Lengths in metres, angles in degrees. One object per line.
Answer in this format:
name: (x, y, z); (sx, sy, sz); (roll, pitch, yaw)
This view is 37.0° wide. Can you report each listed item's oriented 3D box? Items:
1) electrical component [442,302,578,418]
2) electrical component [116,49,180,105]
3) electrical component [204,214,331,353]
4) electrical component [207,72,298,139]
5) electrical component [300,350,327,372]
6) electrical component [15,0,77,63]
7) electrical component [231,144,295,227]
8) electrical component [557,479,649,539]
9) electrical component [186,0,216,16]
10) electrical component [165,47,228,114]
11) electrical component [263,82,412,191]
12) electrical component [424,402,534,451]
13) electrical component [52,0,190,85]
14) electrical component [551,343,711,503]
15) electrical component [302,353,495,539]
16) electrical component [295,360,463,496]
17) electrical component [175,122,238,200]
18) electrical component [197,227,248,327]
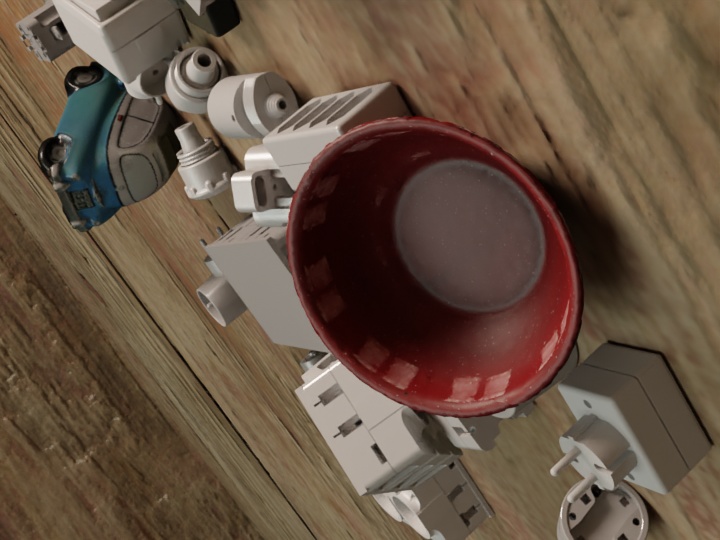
electrical component: (0.069, 0.040, 0.644); (0.108, 0.060, 0.108); (44, 161, 19)
electrical component: (-0.177, -0.165, 0.868); (0.077, 0.043, 0.079); (41, 160, 28)
electrical component: (-0.049, 0.004, 0.864); (0.105, 0.060, 0.186); (55, 162, -13)
electrical component: (-0.067, -0.108, 0.712); (0.043, 0.043, 0.081); (58, 161, -21)
electrical component: (-0.029, 0.106, 1.054); (0.065, 0.044, 0.044); (59, 162, -8)
electrical component: (-0.266, -0.217, 0.952); (0.081, 0.064, 0.042); (22, 146, 57)
electrical component: (-0.034, -0.057, 0.693); (0.057, 0.078, 0.058); (2, 106, 38)
electrical component: (0.156, 0.167, 0.699); (0.055, 0.055, 0.047); (44, 164, 20)
electrical component: (-0.115, -0.238, 0.543); (0.186, 0.060, 0.105); (49, 162, 5)
electrical component: (-0.116, -0.139, 0.771); (0.043, 0.043, 0.062); (52, 161, -2)
electrical component: (-0.002, -0.060, 0.621); (0.083, 0.047, 0.075); (2, 129, 56)
electrical component: (0.066, 0.075, 0.739); (0.089, 0.050, 0.056); (53, 162, -6)
electrical component: (-0.183, -0.194, 0.795); (0.096, 0.062, 0.061); (38, 158, 35)
electrical component: (0.131, 0.089, 0.563); (0.065, 0.077, 0.047); (57, 162, -18)
electrical component: (0.030, 0.162, 0.986); (0.186, 0.060, 0.105); (57, 162, -18)
electrical component: (0.022, 0.114, 0.812); (0.089, 0.062, 0.150); (56, -172, 17)
electrical component: (-0.135, -0.094, 0.908); (0.048, 0.048, 0.062); (15, 134, 62)
electrical component: (-0.117, -0.002, 0.992); (0.079, 0.077, 0.043); (57, 162, -18)
